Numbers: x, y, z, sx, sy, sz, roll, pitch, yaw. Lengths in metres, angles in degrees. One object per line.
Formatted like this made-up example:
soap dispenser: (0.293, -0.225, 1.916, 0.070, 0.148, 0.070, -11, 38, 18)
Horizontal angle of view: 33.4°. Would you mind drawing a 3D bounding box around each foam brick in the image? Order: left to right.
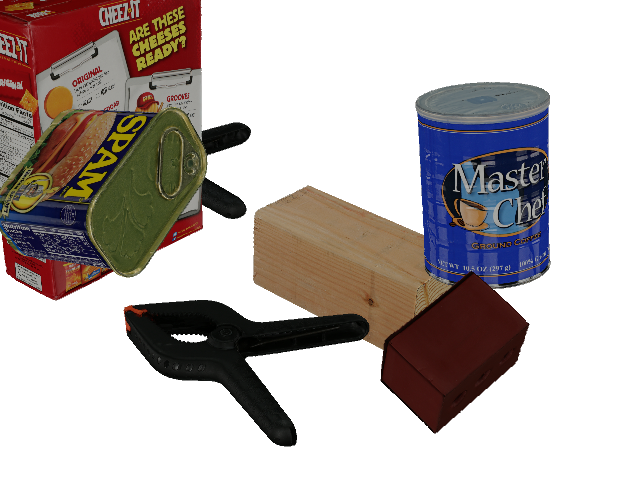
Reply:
foam brick: (0.082, 0.069, 0.660, 0.078, 0.051, 0.053, -36, -28, -23)

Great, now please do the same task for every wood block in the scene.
wood block: (0.036, 0.030, 1.080, 0.206, 0.091, 0.090, 25, 37, 33)

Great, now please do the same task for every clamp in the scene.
clamp: (-0.146, -0.083, 1.044, 0.171, 0.039, 0.120, 14, 43, -3)
clamp: (-0.071, 0.089, 0.919, 0.210, 0.036, 0.164, 18, 36, 25)

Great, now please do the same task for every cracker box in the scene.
cracker box: (-0.168, -0.085, 0.815, 0.072, 0.214, 0.163, 21, 33, 32)

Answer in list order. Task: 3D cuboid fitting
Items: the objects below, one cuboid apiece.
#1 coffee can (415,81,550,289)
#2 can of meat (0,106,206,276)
coffee can: (0.130, -0.046, 0.847, 0.103, 0.140, 0.103, -5, 21, 2)
can of meat: (-0.129, -0.032, 0.624, 0.084, 0.102, 0.057, 6, -39, 32)
